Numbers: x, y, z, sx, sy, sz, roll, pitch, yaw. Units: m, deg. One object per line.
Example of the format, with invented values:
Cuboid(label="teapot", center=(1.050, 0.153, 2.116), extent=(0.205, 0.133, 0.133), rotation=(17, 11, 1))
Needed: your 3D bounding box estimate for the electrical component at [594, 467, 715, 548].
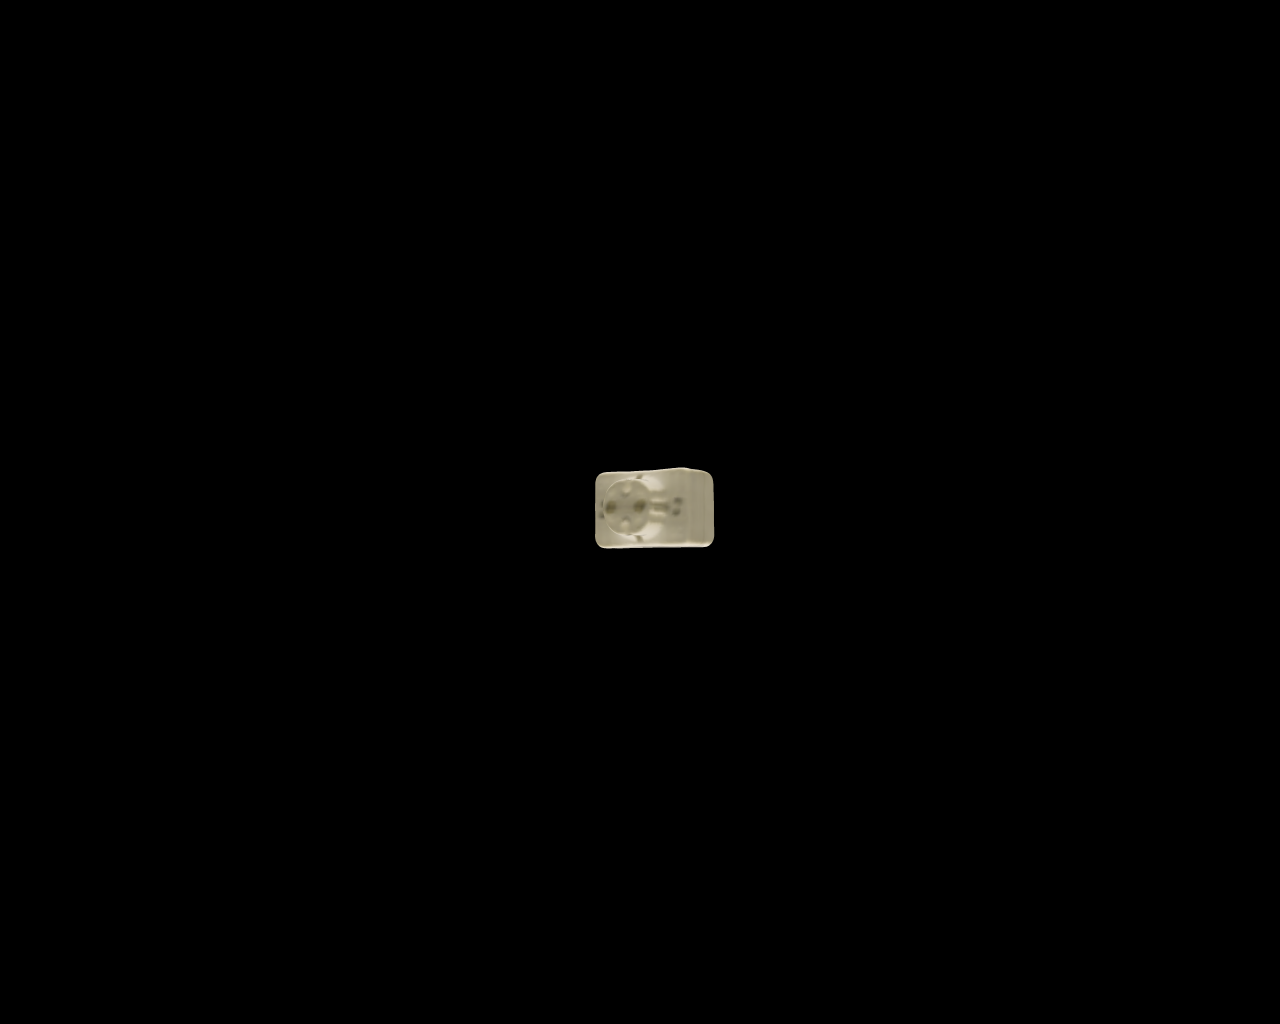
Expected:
Cuboid(label="electrical component", center=(0.001, -0.003, 0.650), extent=(0.066, 0.047, 0.077), rotation=(-2, -3, 27))
